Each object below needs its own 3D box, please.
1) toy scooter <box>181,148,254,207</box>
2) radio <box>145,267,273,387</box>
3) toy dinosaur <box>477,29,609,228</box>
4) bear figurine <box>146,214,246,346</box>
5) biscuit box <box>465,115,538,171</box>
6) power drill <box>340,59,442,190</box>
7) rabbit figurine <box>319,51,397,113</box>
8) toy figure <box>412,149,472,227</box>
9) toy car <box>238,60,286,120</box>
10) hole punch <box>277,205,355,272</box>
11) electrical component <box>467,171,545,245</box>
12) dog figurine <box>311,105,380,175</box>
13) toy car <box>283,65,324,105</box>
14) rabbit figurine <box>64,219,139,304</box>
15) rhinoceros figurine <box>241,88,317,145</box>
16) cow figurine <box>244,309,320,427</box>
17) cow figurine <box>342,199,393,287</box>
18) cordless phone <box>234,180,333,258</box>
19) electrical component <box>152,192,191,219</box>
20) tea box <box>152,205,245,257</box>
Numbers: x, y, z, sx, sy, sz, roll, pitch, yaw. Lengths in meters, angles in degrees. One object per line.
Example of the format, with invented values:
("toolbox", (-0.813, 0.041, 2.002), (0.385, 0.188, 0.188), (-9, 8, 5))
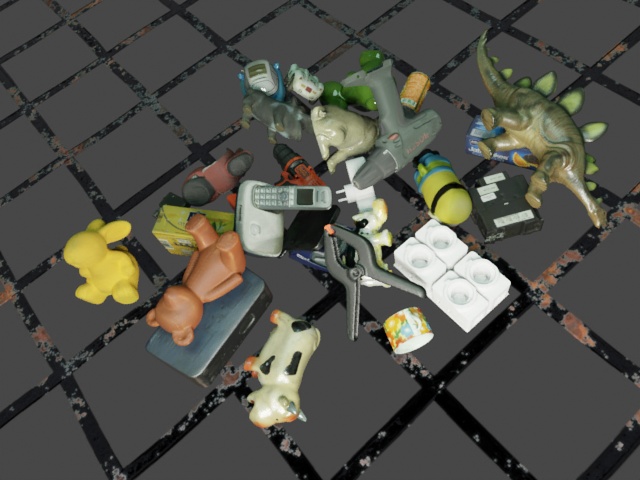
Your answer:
("toy scooter", (-0.216, -0.148, 1.164), (0.184, 0.075, 0.135), (-29, 25, 17))
("radio", (-0.200, 0.148, 1.003), (0.131, 0.073, 0.229), (27, 70, 23))
("toy dinosaur", (0.399, -0.222, 1.014), (0.199, 0.105, 0.471), (-26, 69, -11))
("bear figurine", (-0.223, 0.072, 0.936), (0.120, 0.131, 0.196), (29, 62, 31))
("biscuit box", (0.400, -0.191, 1.087), (0.203, 0.062, 0.059), (19, 67, 21))
("power drill", (0.120, -0.233, 1.047), (0.232, 0.086, 0.207), (-31, 96, -19))
("rabbit figurine", (0.074, -0.320, 1.215), (0.170, 0.121, 0.159), (-4, 62, 31))
("toy figure", (0.235, -0.106, 1.052), (0.082, 0.089, 0.180), (-9, 56, -3))
("toy car", (-0.140, -0.367, 1.271), (0.109, 0.102, 0.162), (-15, 57, 3))
("hole punch", (-0.002, -0.003, 1.055), (0.116, 0.092, 0.142), (5, 61, 43))
("electrical component", (0.348, -0.067, 1.029), (0.115, 0.058, 0.134), (-13, 59, 1))
("dog figurine", (0.088, -0.235, 1.116), (0.191, 0.172, 0.121), (-16, 69, 10))
("toy car", (-0.037, -0.357, 1.219), (0.056, 0.073, 0.202), (-56, 19, 18))
("rabbit figurine", (-0.426, 0.034, 1.054), (0.122, 0.173, 0.162), (5, 66, 18))
("rhinoceros figurine", (-0.086, -0.274, 1.202), (0.190, 0.073, 0.112), (22, 60, -1))
("cow figurine", (-0.062, 0.228, 0.926), (0.127, 0.085, 0.195), (16, 64, 26))
("cow figurine", (0.089, 0.005, 1.018), (0.098, 0.068, 0.167), (-4, 74, 16))
("cordless phone", (-0.067, -0.039, 1.018), (0.184, 0.088, 0.146), (-2, 70, 5))
("electrical component", (-0.322, -0.077, 1.184), (0.063, 0.021, 0.094), (28, 70, 24))
("tea box", (-0.237, -0.011, 1.086), (0.170, 0.098, 0.068), (7, 63, 13))
